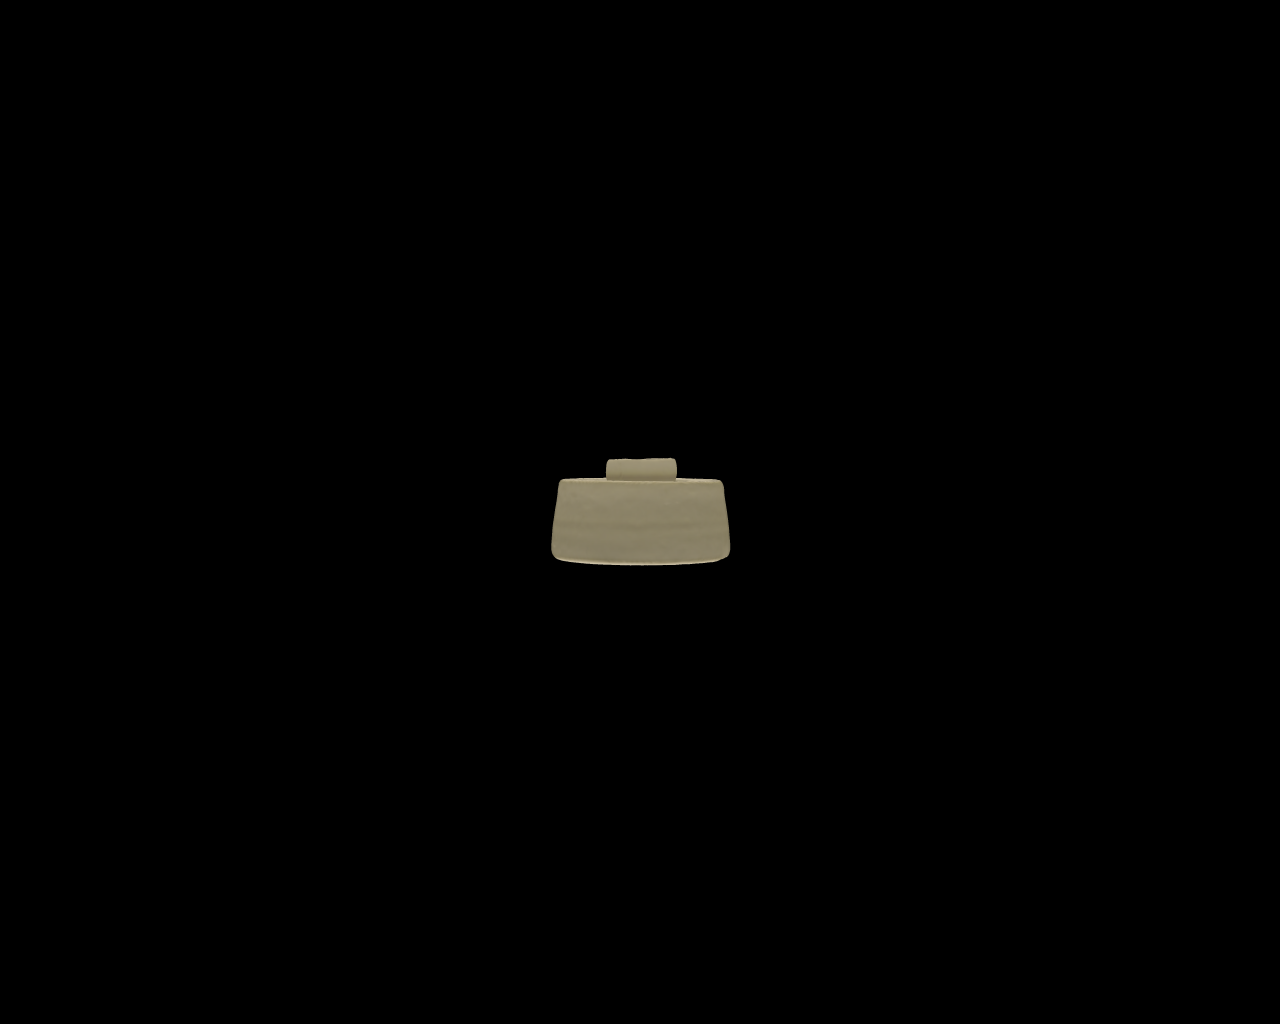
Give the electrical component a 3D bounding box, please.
[{"bbox_3d":[0.001,-0.003,0.650,0.108,0.060,0.108,0,2,0],"label":"electrical component"}]
